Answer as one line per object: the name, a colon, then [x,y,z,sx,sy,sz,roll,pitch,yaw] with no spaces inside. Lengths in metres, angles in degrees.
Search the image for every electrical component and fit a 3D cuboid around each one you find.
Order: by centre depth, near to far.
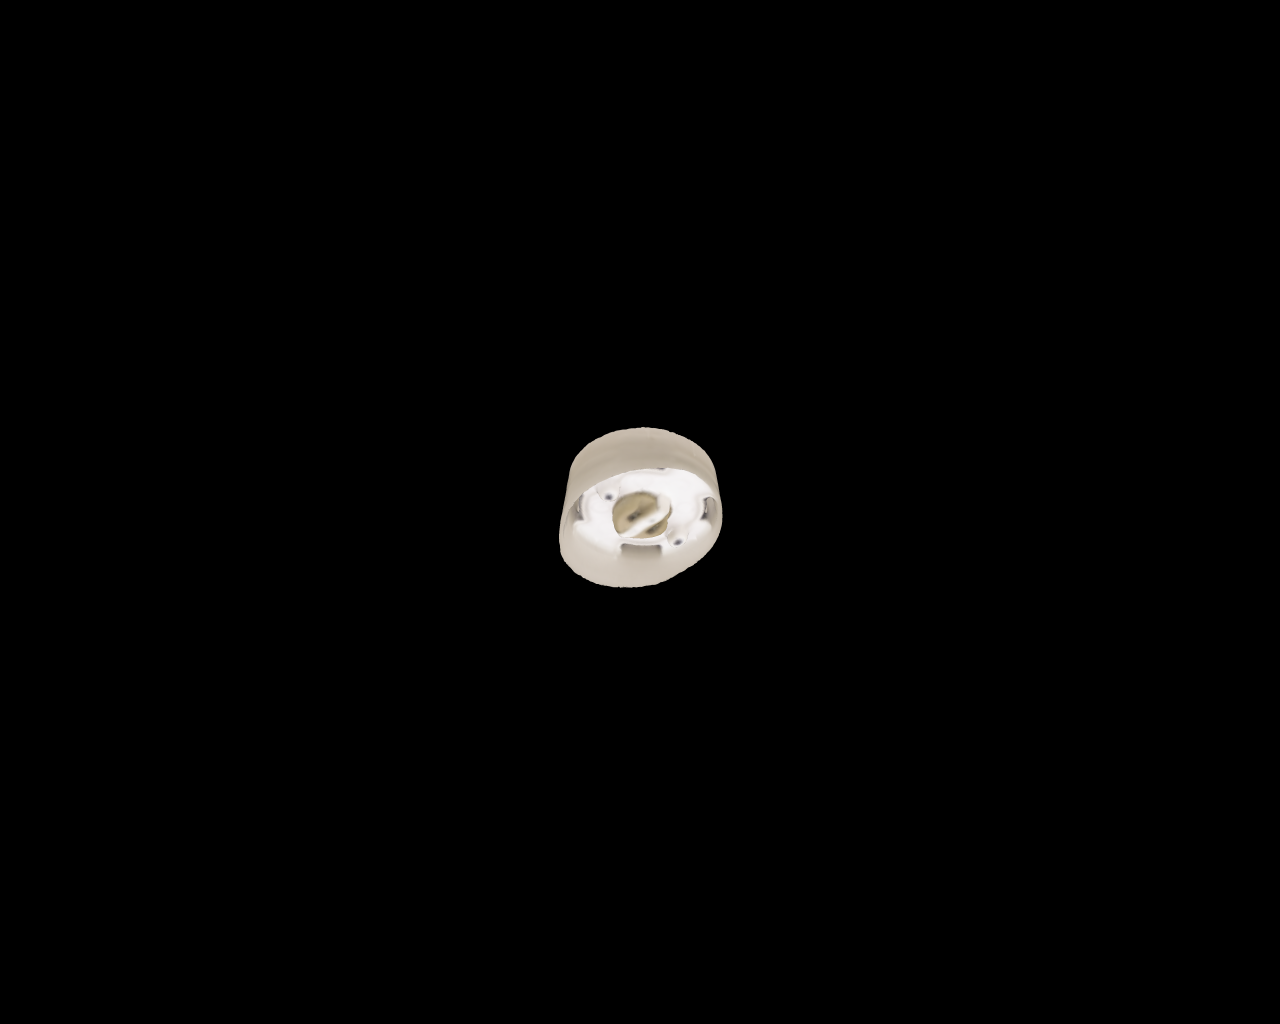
electrical component: [0.001,-0.003,0.650,0.099,0.064,0.099,0,-39,0]
